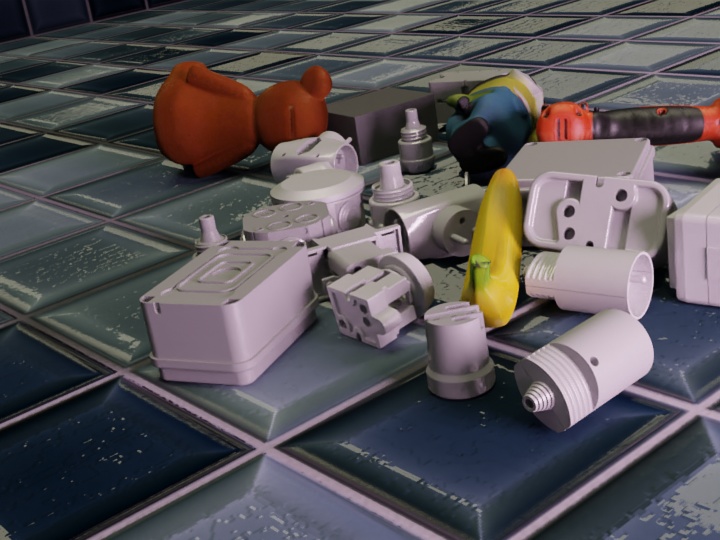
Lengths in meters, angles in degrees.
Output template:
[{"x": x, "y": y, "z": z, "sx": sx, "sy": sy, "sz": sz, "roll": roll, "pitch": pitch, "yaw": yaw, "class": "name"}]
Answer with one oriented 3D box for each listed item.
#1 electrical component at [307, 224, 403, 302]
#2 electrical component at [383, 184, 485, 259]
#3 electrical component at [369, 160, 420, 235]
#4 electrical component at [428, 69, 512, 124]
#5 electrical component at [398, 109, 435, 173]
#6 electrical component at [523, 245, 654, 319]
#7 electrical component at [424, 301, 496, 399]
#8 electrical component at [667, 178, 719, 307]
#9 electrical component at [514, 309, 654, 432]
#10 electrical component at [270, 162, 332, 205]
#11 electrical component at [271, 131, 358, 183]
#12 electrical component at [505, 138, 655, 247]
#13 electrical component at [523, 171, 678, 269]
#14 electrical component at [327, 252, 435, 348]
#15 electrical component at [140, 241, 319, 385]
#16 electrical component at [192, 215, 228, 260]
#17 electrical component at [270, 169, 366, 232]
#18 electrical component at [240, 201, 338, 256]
[{"x": 0.000, "y": 0.000, "z": 0.780, "sx": 0.081, "sy": 0.042, "sz": 0.064, "roll": -17, "pitch": 26, "yaw": -19, "class": "electrical component"}, {"x": 0.070, "y": -0.032, "z": 0.831, "sx": 0.077, "sy": 0.044, "sz": 0.079, "roll": -17, "pitch": 22, "yaw": -22, "class": "electrical component"}, {"x": 0.028, "y": -0.060, "z": 0.894, "sx": 0.048, "sy": 0.062, "sz": 0.048, "roll": -8, "pitch": 21, "yaw": 3, "class": "electrical component"}, {"x": 0.128, "y": -0.189, "z": 1.197, "sx": 0.089, "sy": 0.055, "sz": 0.050, "roll": 3, "pitch": 24, "yaw": 28, "class": "electrical component"}, {"x": 0.054, "y": -0.128, "z": 1.062, "sx": 0.035, "sy": 0.061, "sz": 0.035, "roll": -8, "pitch": 21, "yaw": 3, "class": "electrical component"}, {"x": 0.145, "y": 0.006, "z": 0.702, "sx": 0.081, "sy": 0.043, "sz": 0.043, "roll": 7, "pitch": 26, "yaw": 36, "class": "electrical component"}, {"x": 0.057, "y": 0.046, "z": 0.629, "sx": 0.040, "sy": 0.046, "sz": 0.040, "roll": -8, "pitch": 21, "yaw": 3, "class": "electrical component"}, {"x": 0.246, "y": -0.022, "z": 0.706, "sx": 0.061, "sy": 0.061, "sz": 0.096, "roll": 8, "pitch": 26, "yaw": 37, "class": "electrical component"}, {"x": 0.118, "y": 0.056, "z": 0.583, "sx": 0.081, "sy": 0.043, "sz": 0.043, "roll": -25, "pitch": 26, "yaw": -36, "class": "electrical component"}, {"x": -0.051, "y": -0.073, "z": 0.988, "sx": 0.062, "sy": 0.043, "sz": 0.043, "roll": -18, "pitch": 23, "yaw": -21, "class": "electrical component"}, {"x": -0.037, "y": -0.114, "z": 1.077, "sx": 0.077, "sy": 0.043, "sz": 0.079, "roll": 5, "pitch": 36, "yaw": 32, "class": "electrical component"}, {"x": 0.171, "y": -0.061, "z": 0.848, "sx": 0.109, "sy": 0.056, "sz": 0.108, "roll": 0, "pitch": 23, "yaw": 23, "class": "electrical component"}, {"x": 0.169, "y": -0.033, "z": 0.747, "sx": 0.095, "sy": 0.053, "sz": 0.059, "roll": 8, "pitch": -5, "yaw": 24, "class": "electrical component"}, {"x": 0.016, "y": 0.019, "z": 0.721, "sx": 0.055, "sy": 0.048, "sz": 0.066, "roll": -31, "pitch": 29, "yaw": -29, "class": "electrical component"}, {"x": -0.085, "y": 0.027, "z": 0.722, "sx": 0.078, "sy": 0.057, "sz": 0.113, "roll": 1, "pitch": 23, "yaw": 25, "class": "electrical component"}, {"x": -0.113, "y": -0.012, "z": 0.828, "sx": 0.035, "sy": 0.061, "sz": 0.035, "roll": -8, "pitch": 21, "yaw": 3, "class": "electrical component"}, {"x": -0.034, "y": -0.053, "z": 0.917, "sx": 0.080, "sy": 0.051, "sz": 0.080, "roll": -8, "pitch": 21, "yaw": 3, "class": "electrical component"}, {"x": -0.054, "y": -0.019, "z": 0.836, "sx": 0.080, "sy": 0.051, "sz": 0.080, "roll": -8, "pitch": 21, "yaw": 3, "class": "electrical component"}]
